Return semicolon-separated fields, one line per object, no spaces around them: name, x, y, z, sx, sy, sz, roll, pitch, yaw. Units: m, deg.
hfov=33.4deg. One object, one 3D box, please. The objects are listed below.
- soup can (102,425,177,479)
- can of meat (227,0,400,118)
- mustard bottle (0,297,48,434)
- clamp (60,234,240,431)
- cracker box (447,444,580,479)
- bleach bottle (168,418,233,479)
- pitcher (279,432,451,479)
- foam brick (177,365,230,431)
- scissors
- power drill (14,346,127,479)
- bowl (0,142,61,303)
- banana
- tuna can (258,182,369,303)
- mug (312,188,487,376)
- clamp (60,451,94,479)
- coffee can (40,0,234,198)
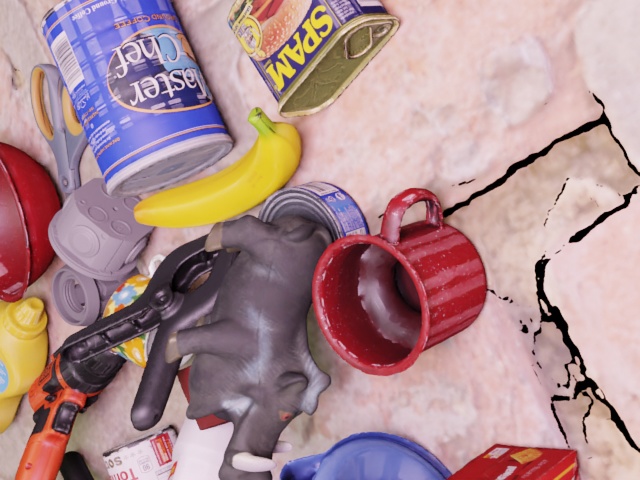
soup can;-0.143;0.222;0.940;0.069;0.068;0.102;-26;84;42
can of meat;-0.008;-0.148;0.725;0.102;0.057;0.084;-45;70;39
mustard bottle;-0.320;0.117;1.071;0.192;0.058;0.096;-49;66;39
clamp;-0.111;0.063;0.811;0.171;0.039;0.120;-43;54;-4
cracker box;0.116;0.255;0.657;0.072;0.163;0.214;-6;99;40
bleach bottle;-0.110;0.234;0.864;0.068;0.103;0.251;17;80;-4
pitcher;0.011;0.263;0.788;0.243;0.144;0.149;-54;54;40
foam brick;-0.062;0.107;0.829;0.053;0.078;0.051;-26;87;43
scissors;-0.215;-0.063;0.956;0.096;0.016;0.202;-11;95;43
power drill;-0.230;0.178;0.943;0.185;0.057;0.187;-39;31;51
bowl;-0.285;-0.026;0.991;0.162;0.055;0.162;24;123;44
banana;-0.069;-0.047;0.803;0.198;0.069;0.037;-33;37;48
tuna can;-0.005;0.001;0.778;0.086;0.033;0.086;14;111;38
mug;0.056;0.022;0.698;0.093;0.081;0.117;17;113;37
clamp;-0.192;0.276;0.972;0.164;0.036;0.210;67;161;-1
coffee can;-0.140;-0.116;0.816;0.103;0.102;0.140;-28;83;42
